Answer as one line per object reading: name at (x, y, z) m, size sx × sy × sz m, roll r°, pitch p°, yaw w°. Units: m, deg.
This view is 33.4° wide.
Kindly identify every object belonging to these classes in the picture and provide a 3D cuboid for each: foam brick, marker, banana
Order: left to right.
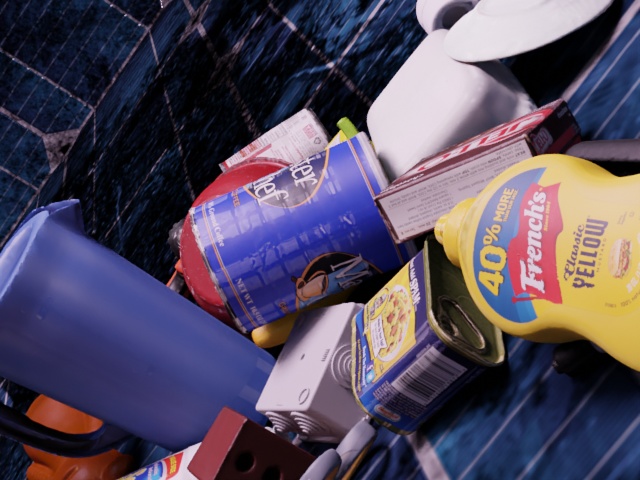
foam brick at (-0.041, 0.157, 0.731) m, size 0.053 × 0.078 × 0.051 m, roll -61°, pitch 20°, yaw -9°
banana at (0.013, 0.004, 0.852) m, size 0.037 × 0.070 × 0.198 m, roll 58°, pitch -127°, yaw -76°
marker at (0.164, 0.035, 0.536) m, size 0.121 × 0.020 × 0.020 m, roll -42°, pitch 25°, yaw 34°

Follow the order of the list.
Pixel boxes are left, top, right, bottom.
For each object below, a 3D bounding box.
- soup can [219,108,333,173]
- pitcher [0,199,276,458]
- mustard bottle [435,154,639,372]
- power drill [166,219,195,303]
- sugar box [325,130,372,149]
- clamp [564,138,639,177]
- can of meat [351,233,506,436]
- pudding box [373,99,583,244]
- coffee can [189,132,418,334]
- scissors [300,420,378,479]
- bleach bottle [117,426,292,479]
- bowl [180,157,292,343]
soup can at (-0.035, -0.071, 1.011) m, size 0.102 × 0.068 × 0.068 m, roll -33°, pitch 23°, yaw 0°
pitcher at (-0.162, 0.095, 0.852) m, size 0.149 × 0.242 × 0.145 m, roll -38°, pitch 28°, yaw 41°
mustard bottle at (0.125, 0.006, 0.533) m, size 0.192 × 0.058 × 0.096 m, roll 13°, pitch 92°, yaw 56°
power drill at (-0.150, 0.061, 1.062) m, size 0.187 × 0.057 × 0.184 m, roll -57°, pitch -7°, yaw 0°
sugar box at (-0.013, -0.010, 0.953) m, size 0.176 × 0.048 × 0.093 m, roll -51°, pitch 21°, yaw 27°
clamp at (0.185, -0.023, 0.547) m, size 0.172 × 0.039 × 0.120 m, roll -29°, pitch 48°, yaw 53°
can of meat at (0.064, 0.060, 0.669) m, size 0.084 × 0.057 × 0.102 m, roll -47°, pitch 22°, yaw 30°
pudding box at (0.102, -0.044, 0.677) m, size 0.114 × 0.039 × 0.089 m, roll -25°, pitch 7°, yaw 33°
coffee can at (-0.011, -0.005, 0.784) m, size 0.140 × 0.103 × 0.103 m, roll -24°, pitch 26°, yaw 3°
scissors at (-0.029, 0.199, 0.671) m, size 0.202 × 0.016 × 0.096 m, roll -55°, pitch -18°, yaw 1°
bleach bottle at (-0.129, 0.205, 0.822) m, size 0.251 × 0.068 × 0.102 m, roll -30°, pitch 5°, yaw 16°
bowl at (-0.066, 0.009, 0.902) m, size 0.162 × 0.055 × 0.162 m, roll 0°, pitch 90°, yaw 36°
